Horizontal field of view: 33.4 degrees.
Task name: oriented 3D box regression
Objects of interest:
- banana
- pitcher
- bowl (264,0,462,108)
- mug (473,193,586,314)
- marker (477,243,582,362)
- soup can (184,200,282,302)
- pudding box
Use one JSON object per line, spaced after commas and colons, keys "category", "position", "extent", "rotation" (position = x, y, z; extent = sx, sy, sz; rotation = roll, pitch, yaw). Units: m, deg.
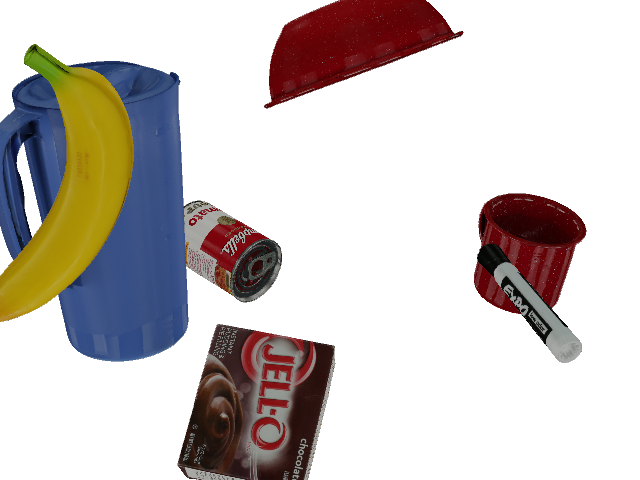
{"category": "banana", "position": [-0.149, -0.026, 0.623], "extent": [0.069, 0.198, 0.037], "rotation": [11, 35, -13]}
{"category": "pitcher", "position": [-0.183, -0.020, 0.900], "extent": [0.149, 0.243, 0.145], "rotation": [-5, 25, -5]}
{"category": "bowl", "position": [0.024, -0.153, 0.814], "extent": [0.162, 0.055, 0.162], "rotation": [-20, 7, 2]}
{"category": "mug", "position": [0.182, 0.008, 0.991], "extent": [0.093, 0.081, 0.117], "rotation": [-10, 37, -28]}
{"category": "marker", "position": [0.139, 0.039, 0.728], "extent": [0.020, 0.020, 0.121], "rotation": [0, 33, -23]}
{"category": "soup can", "position": [-0.097, 0.009, 1.068], "extent": [0.102, 0.068, 0.068], "rotation": [30, 18, 34]}
{"category": "pudding box", "position": [-0.043, 0.123, 0.768], "extent": [0.090, 0.113, 0.039], "rotation": [9, -25, 9]}
